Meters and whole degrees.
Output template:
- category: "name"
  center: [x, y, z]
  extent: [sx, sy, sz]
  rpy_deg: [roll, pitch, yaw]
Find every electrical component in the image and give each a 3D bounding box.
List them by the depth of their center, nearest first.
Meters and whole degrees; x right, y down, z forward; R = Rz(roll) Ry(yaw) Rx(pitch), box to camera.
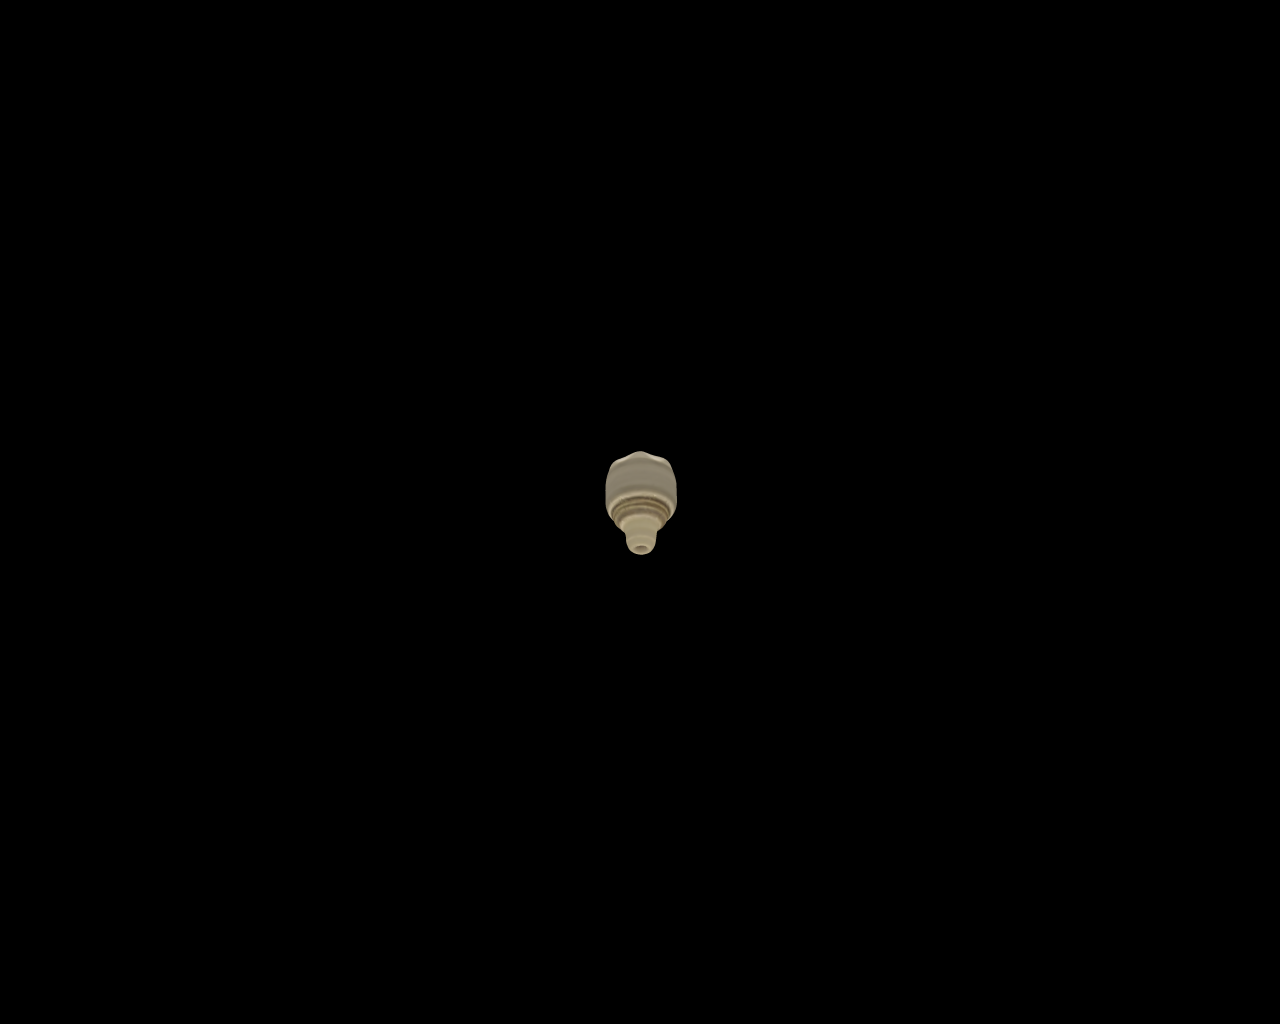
- category: "electrical component"
  center: [0.001, -0.003, 0.650]
  extent: [0.043, 0.062, 0.043]
  rpy_deg: [0, -34, 0]
